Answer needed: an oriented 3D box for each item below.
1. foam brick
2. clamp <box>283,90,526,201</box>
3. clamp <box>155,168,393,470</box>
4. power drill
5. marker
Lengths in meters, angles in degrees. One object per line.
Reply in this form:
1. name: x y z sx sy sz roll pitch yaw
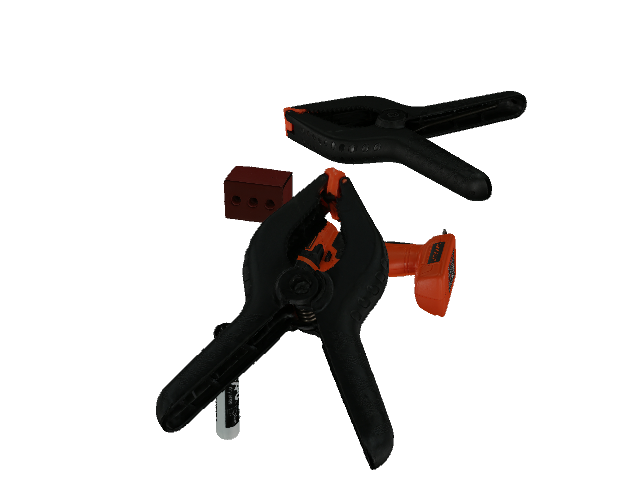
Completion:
1. foam brick: -0.077 -0.057 1.331 0.078 0.053 0.051 6 28 12
2. clamp: 0.072 -0.098 0.928 0.210 0.036 0.164 12 36 24
3. clamp: 0.000 0.040 0.559 0.120 0.171 0.039 18 -27 12
4. power drill: 0.044 0.037 1.128 0.188 0.057 0.184 5 31 15
5. marker: -0.071 0.107 0.812 0.020 0.121 0.020 2 42 -2
